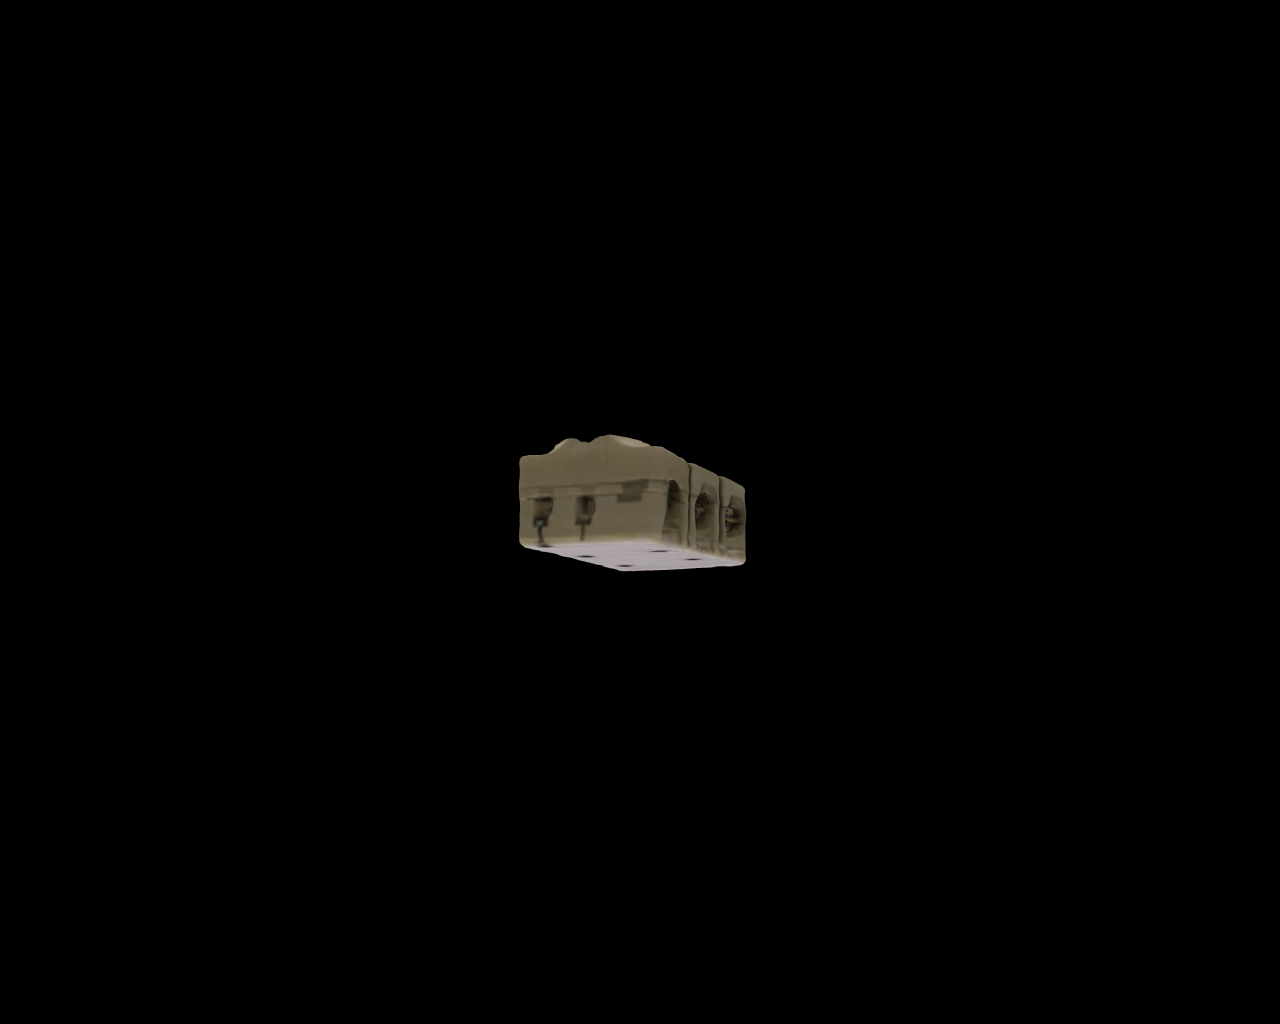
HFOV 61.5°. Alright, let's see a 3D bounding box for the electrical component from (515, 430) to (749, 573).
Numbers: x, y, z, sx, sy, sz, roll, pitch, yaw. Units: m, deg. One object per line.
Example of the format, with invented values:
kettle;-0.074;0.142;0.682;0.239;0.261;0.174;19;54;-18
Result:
electrical component;0.001;-0.003;0.650;0.089;0.061;0.150;-4;-10;23
